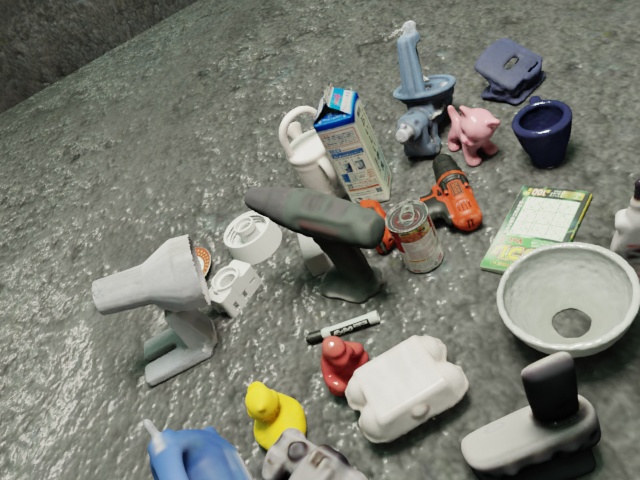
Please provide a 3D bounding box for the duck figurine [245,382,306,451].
[{"bbox_3d":[-0.069,0.240,0.791,0.077,0.086,0.104,-35,40,-5],"label":"duck figurine"}]

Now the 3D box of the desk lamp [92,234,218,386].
[{"bbox_3d":[-0.251,0.112,0.935,0.203,0.214,0.117,-29,40,2],"label":"desk lamp"}]

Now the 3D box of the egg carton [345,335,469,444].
[{"bbox_3d":[0.111,0.194,0.742,0.150,0.070,0.107,-31,40,-1],"label":"egg carton"}]

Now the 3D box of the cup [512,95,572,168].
[{"bbox_3d":[0.369,-0.176,0.948,0.091,0.095,0.117,-14,42,19],"label":"cup"}]

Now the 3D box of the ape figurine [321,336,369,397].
[{"bbox_3d":[0.029,0.169,0.799,0.078,0.092,0.075,-42,41,-13],"label":"ape figurine"}]

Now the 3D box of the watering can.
[{"bbox_3d":[-0.019,-0.171,1.102,0.172,0.195,0.101,21,61,43],"label":"watering can"}]

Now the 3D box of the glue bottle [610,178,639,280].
[{"bbox_3d":[0.394,-0.011,0.700,0.078,0.174,0.037,-2,47,30],"label":"glue bottle"}]

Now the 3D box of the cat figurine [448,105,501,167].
[{"bbox_3d":[0.267,-0.200,1.017,0.067,0.118,0.127,-33,40,-2],"label":"cat figurine"}]

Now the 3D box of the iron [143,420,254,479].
[{"bbox_3d":[-0.144,0.329,0.701,0.119,0.142,0.257,-38,40,-9],"label":"iron"}]

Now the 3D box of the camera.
[{"bbox_3d":[-0.022,0.312,0.676,0.142,0.101,0.137,16,58,41],"label":"camera"}]

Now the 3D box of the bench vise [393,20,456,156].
[{"bbox_3d":[0.189,-0.279,1.066,0.121,0.220,0.207,-12,43,21],"label":"bench vise"}]

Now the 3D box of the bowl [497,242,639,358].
[{"bbox_3d":[0.314,0.086,0.725,0.167,0.075,0.167,-17,42,16],"label":"bowl"}]

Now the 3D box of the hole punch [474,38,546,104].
[{"bbox_3d":[0.370,-0.331,1.111,0.109,0.091,0.100,-45,42,-16],"label":"hole punch"}]

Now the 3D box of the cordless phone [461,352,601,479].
[{"bbox_3d":[0.211,0.184,0.600,0.147,0.186,0.094,-28,40,3],"label":"cordless phone"}]

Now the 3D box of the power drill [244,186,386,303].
[{"bbox_3d":[0.008,0.003,0.893,0.228,0.209,0.076,7,52,36],"label":"power drill"}]
